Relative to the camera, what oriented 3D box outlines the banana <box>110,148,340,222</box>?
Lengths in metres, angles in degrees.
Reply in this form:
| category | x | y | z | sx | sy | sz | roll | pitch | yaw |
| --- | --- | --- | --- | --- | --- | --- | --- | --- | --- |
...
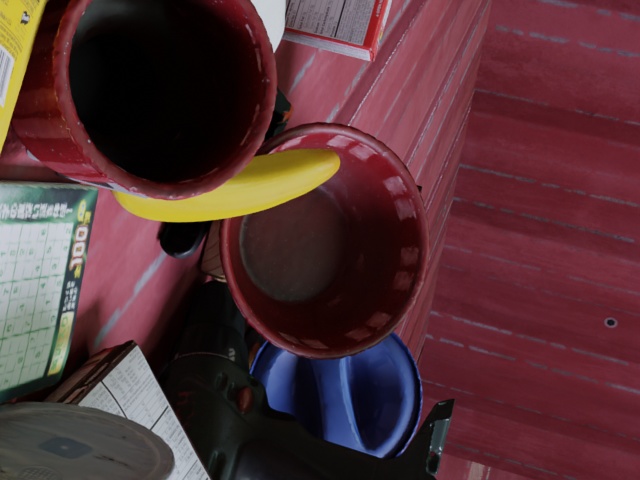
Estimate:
| category | x | y | z | sx | sy | sz | roll | pitch | yaw |
| --- | --- | --- | --- | --- | --- | --- | --- | --- | --- |
| banana | -0.063 | -0.036 | 0.636 | 0.197 | 0.070 | 0.037 | 1 | 63 | -56 |

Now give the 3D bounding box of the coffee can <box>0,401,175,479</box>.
| category | x | y | z | sx | sy | sz | roll | pitch | yaw |
| --- | --- | --- | --- | --- | --- | --- | --- | --- | --- |
| coffee can | -0.131 | 0.160 | 0.502 | 0.102 | 0.103 | 0.140 | -31 | 134 | -75 |

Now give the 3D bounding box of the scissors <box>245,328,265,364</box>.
| category | x | y | z | sx | sy | sz | roll | pitch | yaw |
| --- | --- | --- | --- | --- | --- | --- | --- | --- | --- |
| scissors | -0.055 | 0.092 | 1.029 | 0.201 | 0.016 | 0.096 | -64 | 166 | -47 |

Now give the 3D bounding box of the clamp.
| category | x | y | z | sx | sy | sz | roll | pitch | yaw |
| --- | --- | --- | --- | --- | --- | --- | --- | --- | --- |
| clamp | -0.064 | -0.059 | 0.737 | 0.171 | 0.039 | 0.120 | -32 | 142 | -65 |

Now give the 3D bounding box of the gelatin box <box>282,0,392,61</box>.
| category | x | y | z | sx | sy | sz | roll | pitch | yaw |
| --- | --- | --- | --- | --- | --- | --- | --- | --- | --- |
| gelatin box | 0.008 | -0.181 | 0.800 | 0.030 | 0.089 | 0.073 | 56 | 50 | -78 |

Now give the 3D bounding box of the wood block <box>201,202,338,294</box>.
| category | x | y | z | sx | sy | sz | roll | pitch | yaw |
| --- | --- | --- | --- | --- | --- | --- | --- | --- | --- |
| wood block | -0.022 | 0.009 | 0.892 | 0.206 | 0.091 | 0.090 | 51 | 53 | -76 |

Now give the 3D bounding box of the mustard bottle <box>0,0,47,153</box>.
| category | x | y | z | sx | sy | sz | roll | pitch | yaw |
| --- | --- | --- | --- | --- | --- | --- | --- | --- | --- |
| mustard bottle | -0.113 | -0.119 | 0.353 | 0.096 | 0.058 | 0.191 | 57 | 48 | -77 |

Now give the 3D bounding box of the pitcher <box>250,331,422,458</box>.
| category | x | y | z | sx | sy | sz | roll | pitch | yaw |
| --- | --- | --- | --- | --- | --- | --- | --- | --- | --- |
| pitcher | 0.014 | 0.145 | 0.911 | 0.145 | 0.149 | 0.243 | 61 | -1 | 10 |

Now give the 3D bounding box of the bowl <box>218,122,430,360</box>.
| category | x | y | z | sx | sy | sz | roll | pitch | yaw |
| --- | --- | --- | --- | --- | --- | --- | --- | --- | --- |
| bowl | -0.005 | 0.001 | 0.744 | 0.055 | 0.161 | 0.162 | -2 | -110 | 63 |

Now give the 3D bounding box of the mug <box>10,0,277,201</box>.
| category | x | y | z | sx | sy | sz | roll | pitch | yaw |
| --- | --- | --- | --- | --- | --- | --- | --- | --- | --- |
| mug | -0.077 | -0.075 | 0.430 | 0.093 | 0.082 | 0.117 | -1 | 94 | -34 |

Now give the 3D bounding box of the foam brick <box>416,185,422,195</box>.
| category | x | y | z | sx | sy | sz | roll | pitch | yaw |
| --- | --- | --- | --- | --- | --- | --- | --- | --- | --- |
| foam brick | 0.046 | -0.004 | 0.839 | 0.051 | 0.053 | 0.078 | -63 | 161 | -53 |

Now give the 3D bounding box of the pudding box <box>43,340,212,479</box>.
| category | x | y | z | sx | sy | sz | roll | pitch | yaw |
| --- | --- | --- | --- | --- | --- | --- | --- | --- | --- |
| pudding box | -0.109 | 0.125 | 0.596 | 0.113 | 0.039 | 0.090 | 65 | 21 | -11 |
